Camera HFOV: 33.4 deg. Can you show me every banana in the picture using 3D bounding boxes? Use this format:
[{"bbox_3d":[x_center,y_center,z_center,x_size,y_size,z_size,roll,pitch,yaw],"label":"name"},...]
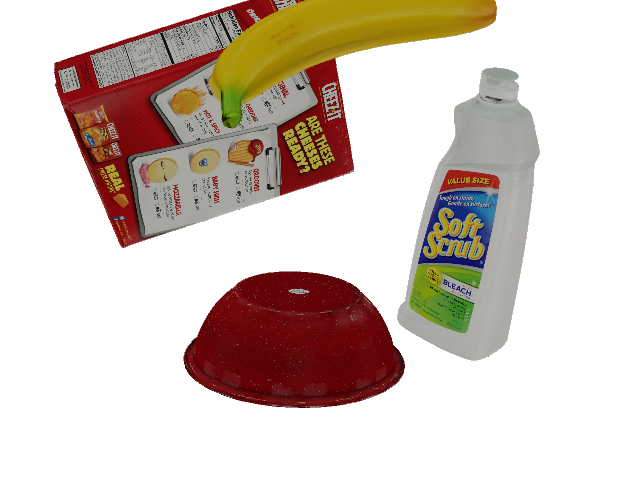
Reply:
[{"bbox_3d":[0.010,-0.116,0.622,0.197,0.070,0.037,-27,-30,-25],"label":"banana"}]

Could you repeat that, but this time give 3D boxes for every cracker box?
[{"bbox_3d":[-0.091,-0.101,0.881,0.213,0.072,0.164,-19,-43,-6],"label":"cracker box"}]

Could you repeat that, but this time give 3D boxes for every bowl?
[{"bbox_3d":[-0.017,0.062,0.770,0.162,0.055,0.162,3,16,-1],"label":"bowl"}]

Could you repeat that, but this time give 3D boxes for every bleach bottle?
[{"bbox_3d":[0.128,-0.026,0.907,0.103,0.251,0.067,27,37,35],"label":"bleach bottle"}]
